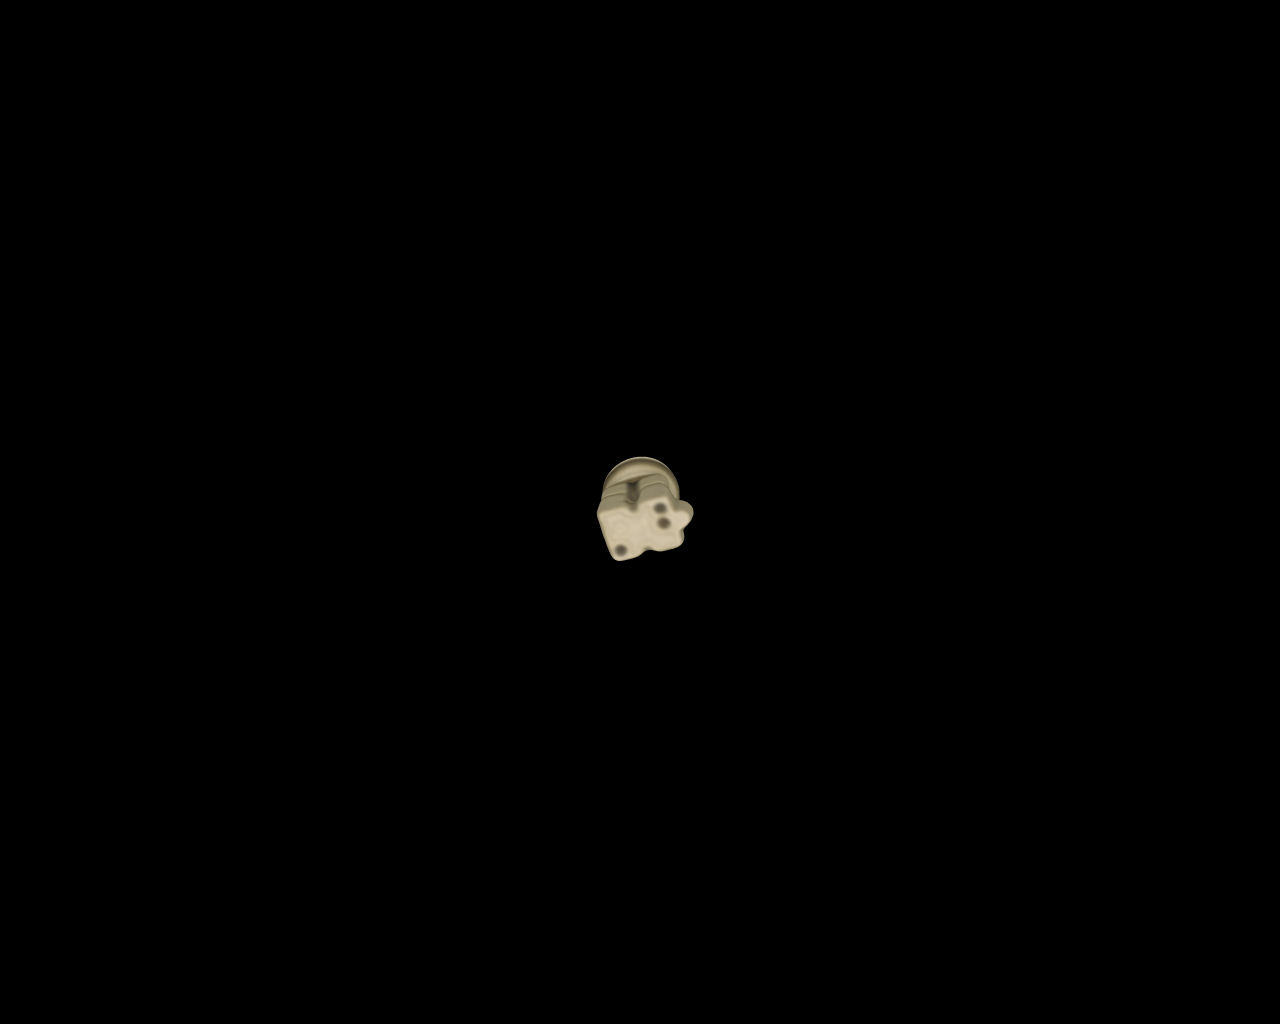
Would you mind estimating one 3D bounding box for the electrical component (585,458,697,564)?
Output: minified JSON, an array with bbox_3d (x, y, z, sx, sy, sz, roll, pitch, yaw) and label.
[{"bbox_3d":[0.001,-0.003,0.650,0.066,0.048,0.055,-14,26,7],"label":"electrical component"}]
